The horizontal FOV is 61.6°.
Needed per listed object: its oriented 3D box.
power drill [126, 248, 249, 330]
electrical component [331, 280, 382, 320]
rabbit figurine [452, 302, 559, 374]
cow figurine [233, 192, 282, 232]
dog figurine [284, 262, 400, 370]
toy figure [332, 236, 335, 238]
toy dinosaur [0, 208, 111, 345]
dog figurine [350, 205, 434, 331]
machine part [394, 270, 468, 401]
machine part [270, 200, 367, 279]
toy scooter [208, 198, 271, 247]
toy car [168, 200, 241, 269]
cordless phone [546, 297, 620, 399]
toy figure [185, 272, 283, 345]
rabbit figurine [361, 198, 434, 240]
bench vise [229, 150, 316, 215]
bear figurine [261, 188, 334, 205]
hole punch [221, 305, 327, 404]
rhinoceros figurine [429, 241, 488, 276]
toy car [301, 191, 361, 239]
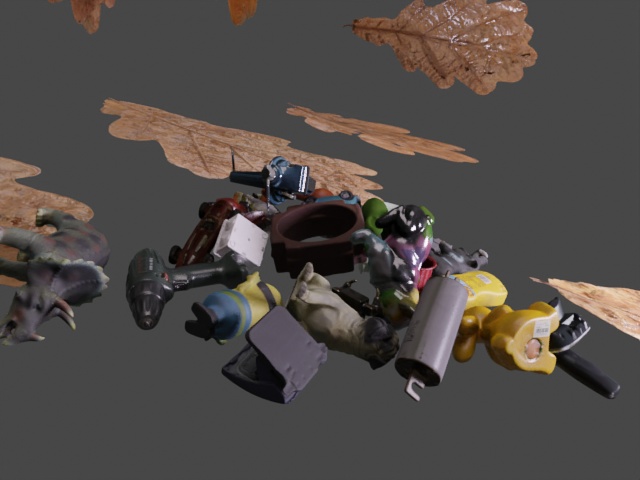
[{"bbox_3d":[-0.233,0.082,0.942,0.207,0.085,0.232,-10,26,-24],"label":"power drill"},{"bbox_3d":[0.066,0.117,0.967,0.102,0.078,0.045,18,24,38],"label":"electrical component"},{"bbox_3d":[0.305,0.168,0.947,0.162,0.121,0.173,-10,14,-20],"label":"rabbit figurine"},{"bbox_3d":[-0.154,-0.075,1.349,0.098,0.068,0.168,1,26,-34],"label":"cow figurine"},{"bbox_3d":[0.036,0.135,0.918,0.190,0.121,0.172,24,23,-6],"label":"dog figurine"},{"bbox_3d":[0.099,0.016,1.250,0.155,0.064,0.058,30,66,32],"label":"toy figure"},{"bbox_3d":[-0.439,0.026,0.936,0.192,0.131,0.405,20,17,-9],"label":"toy dinosaur"},{"bbox_3d":[0.162,0.063,1.001,0.219,0.191,0.108,62,5,30],"label":"dog figurine"},{"bbox_3d":[0.181,0.144,0.866,0.079,0.079,0.243,18,53,18],"label":"machine part"},{"bbox_3d":[-0.002,-0.003,1.156,0.201,0.087,0.201,-7,27,1],"label":"machine part"},{"bbox_3d":[-0.186,-0.047,1.230,0.135,0.075,0.184,-16,33,-10],"label":"toy scooter"},{"bbox_3d":[-0.236,-0.011,1.107,0.089,0.053,0.202,16,47,10],"label":"toy car"},{"bbox_3d":[0.468,0.199,0.975,0.146,0.088,0.184,-13,43,-46],"label":"cordless phone"},{"bbox_3d":[-0.134,0.118,0.875,0.089,0.082,0.180,54,27,10],"label":"toy figure"},{"bbox_3d":[0.164,-0.031,1.323,0.170,0.121,0.159,37,52,21],"label":"rabbit figurine"},{"bbox_3d":[-0.125,-0.144,1.289,0.241,0.128,0.223,8,13,24],"label":"bench vise"},{"bbox_3d":[-0.051,-0.109,1.451,0.196,0.132,0.120,38,-16,-7],"label":"bear figurine"},{"bbox_3d":[-0.067,0.177,0.786,0.116,0.092,0.142,44,26,5],"label":"hole punch"},{"bbox_3d":[0.312,0.054,1.233,0.190,0.073,0.112,-11,29,-41],"label":"rhinoceros figurine"},{"bbox_3d":[0.031,-0.053,1.338,0.162,0.109,0.103,-4,43,-11],"label":"toy car"}]
